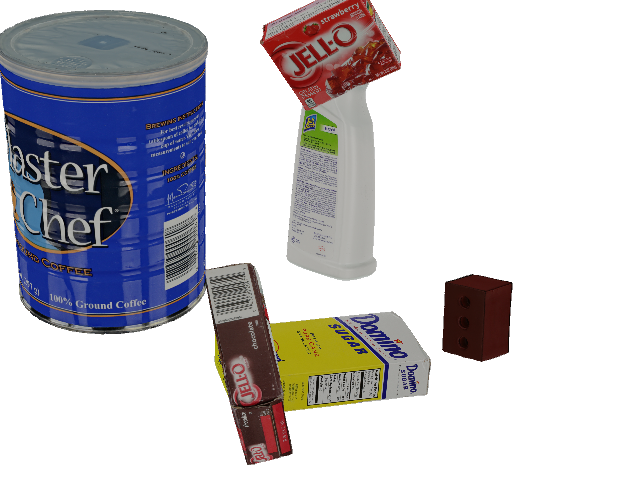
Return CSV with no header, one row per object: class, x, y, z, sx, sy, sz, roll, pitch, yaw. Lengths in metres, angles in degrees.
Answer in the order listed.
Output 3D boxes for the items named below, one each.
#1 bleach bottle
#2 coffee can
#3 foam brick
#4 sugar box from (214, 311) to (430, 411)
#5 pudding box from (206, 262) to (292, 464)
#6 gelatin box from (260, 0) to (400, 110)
bleach bottle,0.020,-0.091,1.145,0.103,0.251,0.067,17,20,38
coffee can,-0.110,-0.037,0.555,0.103,0.140,0.103,2,28,-1
foam brick,0.163,0.080,1.107,0.053,0.078,0.051,12,17,41
sugar box,0.000,0.108,0.955,0.176,0.048,0.093,-7,27,-16
pudding box,-0.050,0.085,0.740,0.039,0.113,0.090,-10,-35,-5
gelatin box,0.008,-0.152,0.841,0.089,0.073,0.030,-21,36,21
